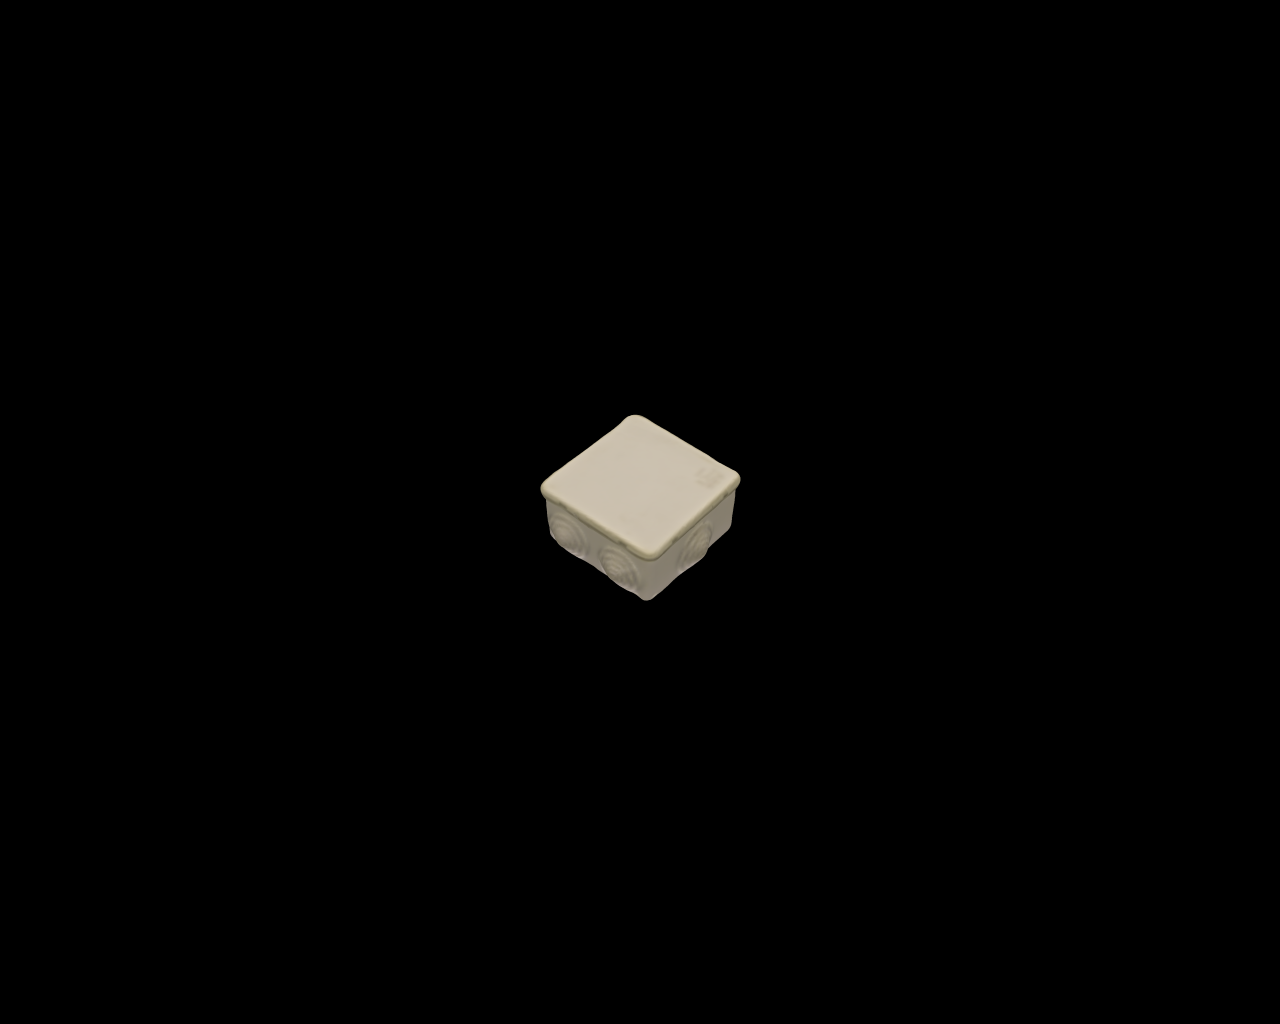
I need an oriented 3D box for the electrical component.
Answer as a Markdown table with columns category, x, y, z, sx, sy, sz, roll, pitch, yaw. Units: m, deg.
| category | x | y | z | sx | sy | sz | roll | pitch | yaw |
| --- | --- | --- | --- | --- | --- | --- | --- | --- | --- |
| electrical component | 0.001 | -0.003 | 0.650 | 0.100 | 0.048 | 0.100 | 32 | 54 | 27 |
